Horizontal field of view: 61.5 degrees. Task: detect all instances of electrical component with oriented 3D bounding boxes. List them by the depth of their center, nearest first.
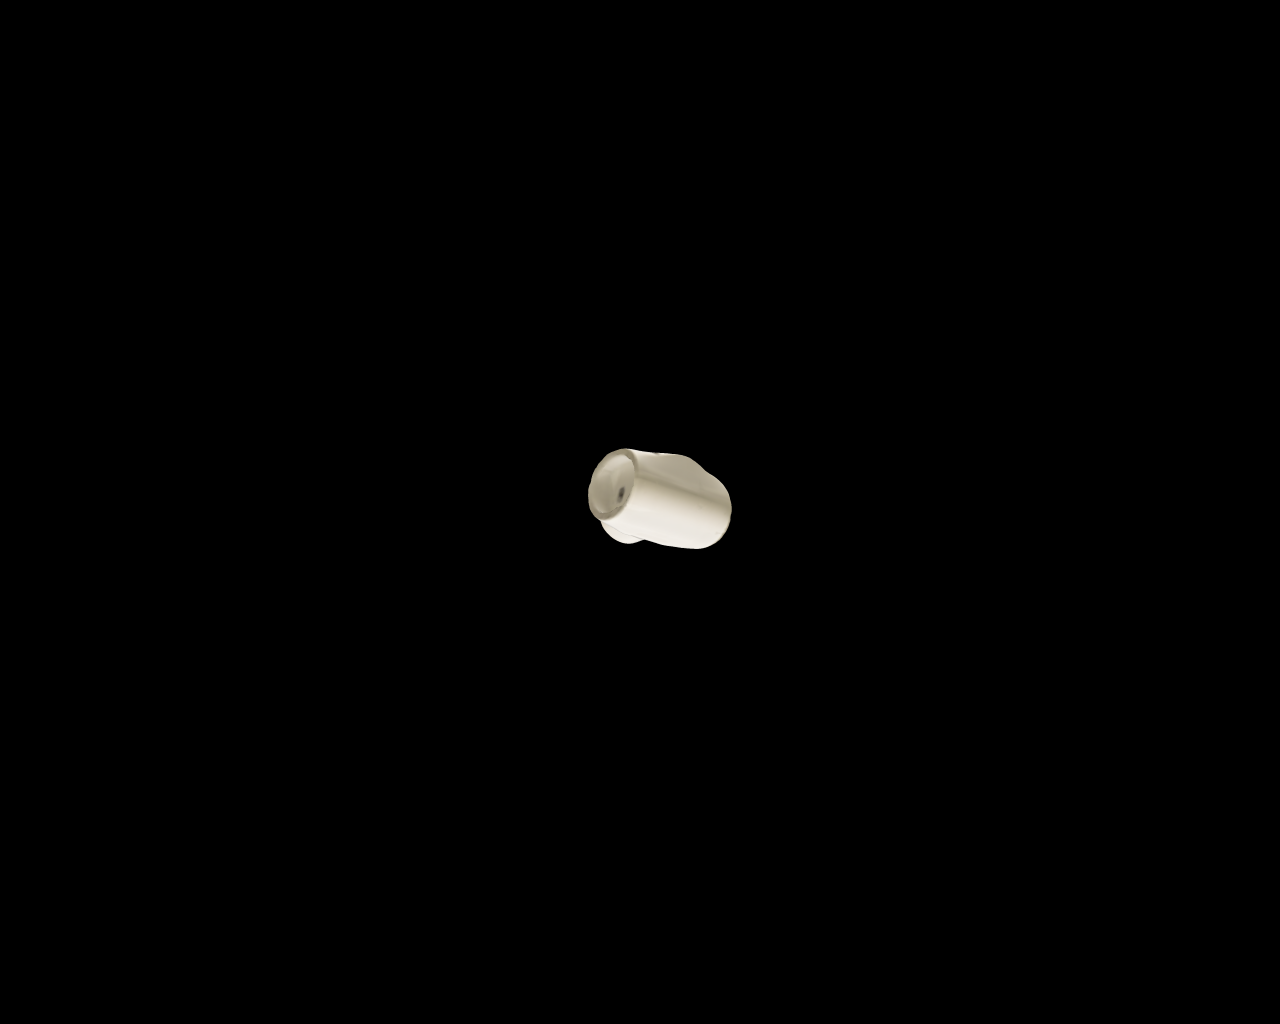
[{"bbox_3d":[0.001,-0.003,0.650,0.077,0.043,0.079,17,-27,-38],"label":"electrical component"}]
